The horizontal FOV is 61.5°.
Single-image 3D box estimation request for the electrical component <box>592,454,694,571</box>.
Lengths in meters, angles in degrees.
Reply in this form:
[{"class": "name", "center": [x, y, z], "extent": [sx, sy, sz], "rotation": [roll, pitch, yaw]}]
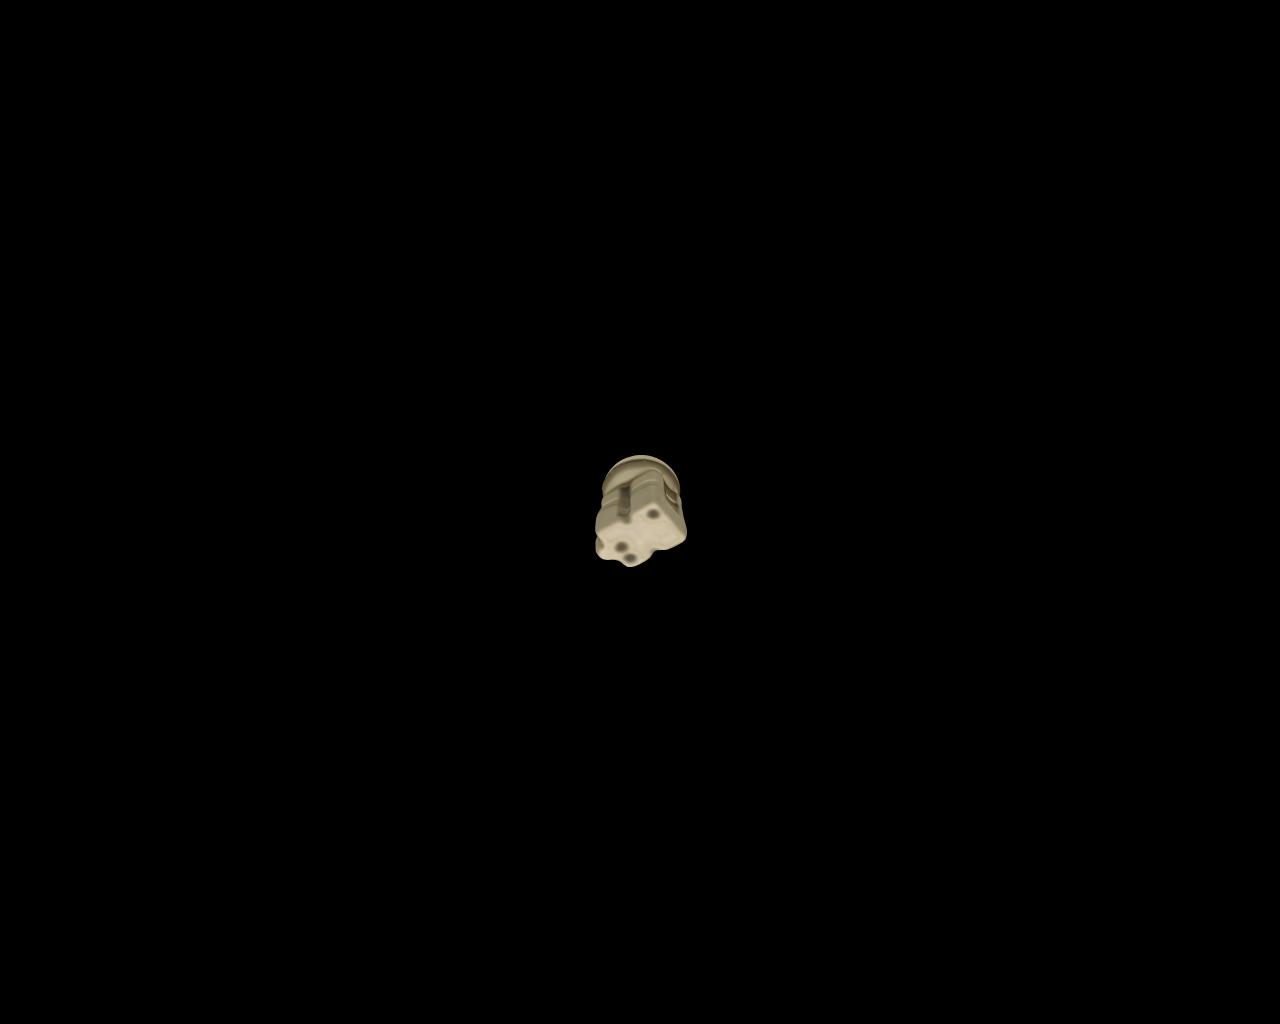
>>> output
[{"class": "electrical component", "center": [0.001, -0.003, 0.650], "extent": [0.066, 0.048, 0.055], "rotation": [-27, 33, 19]}]
